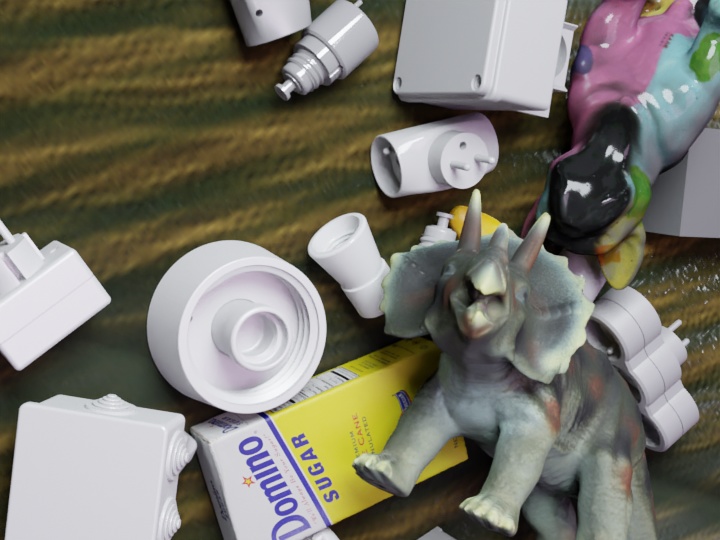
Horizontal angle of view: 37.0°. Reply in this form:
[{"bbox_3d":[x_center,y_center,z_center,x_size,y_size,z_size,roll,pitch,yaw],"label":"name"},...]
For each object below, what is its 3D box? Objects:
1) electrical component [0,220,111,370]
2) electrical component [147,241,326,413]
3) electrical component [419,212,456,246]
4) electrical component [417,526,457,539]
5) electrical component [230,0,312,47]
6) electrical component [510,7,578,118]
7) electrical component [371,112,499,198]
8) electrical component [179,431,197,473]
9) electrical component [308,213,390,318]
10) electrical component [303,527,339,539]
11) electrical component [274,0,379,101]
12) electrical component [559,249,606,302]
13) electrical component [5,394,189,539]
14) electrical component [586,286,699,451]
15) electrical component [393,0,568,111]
[{"bbox_3d":[-0.195,0.005,0.613,0.066,0.047,0.076,-39,114,-18],"label":"electrical component"},{"bbox_3d":[-0.073,0.038,0.676,0.108,0.060,0.108,-5,100,-28],"label":"electrical component"},{"bbox_3d":[0.050,-0.001,0.748,0.040,0.040,0.078,12,92,-29],"label":"electrical component"},{"bbox_3d":[0.062,0.281,0.785,0.089,0.062,0.150,-28,110,-22],"label":"electrical component"},{"bbox_3d":[-0.048,-0.188,0.665,0.079,0.043,0.077,-27,109,-23],"label":"electrical component"},{"bbox_3d":[0.111,-0.149,0.745,0.042,0.064,0.081,8,94,-30],"label":"electrical component"},{"bbox_3d":[0.059,-0.075,0.718,0.077,0.079,0.043,-17,109,-24],"label":"electrical component"},{"bbox_3d":[-0.132,0.124,0.672,0.035,0.035,0.061,41,80,-27],"label":"electrical component"},{"bbox_3d":[0.000,0.000,0.722,0.044,0.044,0.065,-43,119,-16],"label":"electrical component"},{"bbox_3d":[-0.037,0.205,0.731,0.062,0.048,0.048,-36,113,-12],"label":"electrical component"},{"bbox_3d":[-0.023,-0.138,0.688,0.078,0.040,0.040,-45,115,-16],"label":"electrical component"},{"bbox_3d":[0.173,-0.009,0.813,0.040,0.040,0.078,39,79,-27],"label":"electrical component"},{"bbox_3d":[-0.153,0.123,0.632,0.100,0.048,0.099,8,94,6],"label":"electrical component"},{"bbox_3d":[0.232,0.069,0.850,0.074,0.052,0.138,-36,113,-19],"label":"electrical component"},{"bbox_3d":[0.079,-0.160,0.701,0.056,0.109,0.108,7,94,-32],"label":"electrical component"}]
